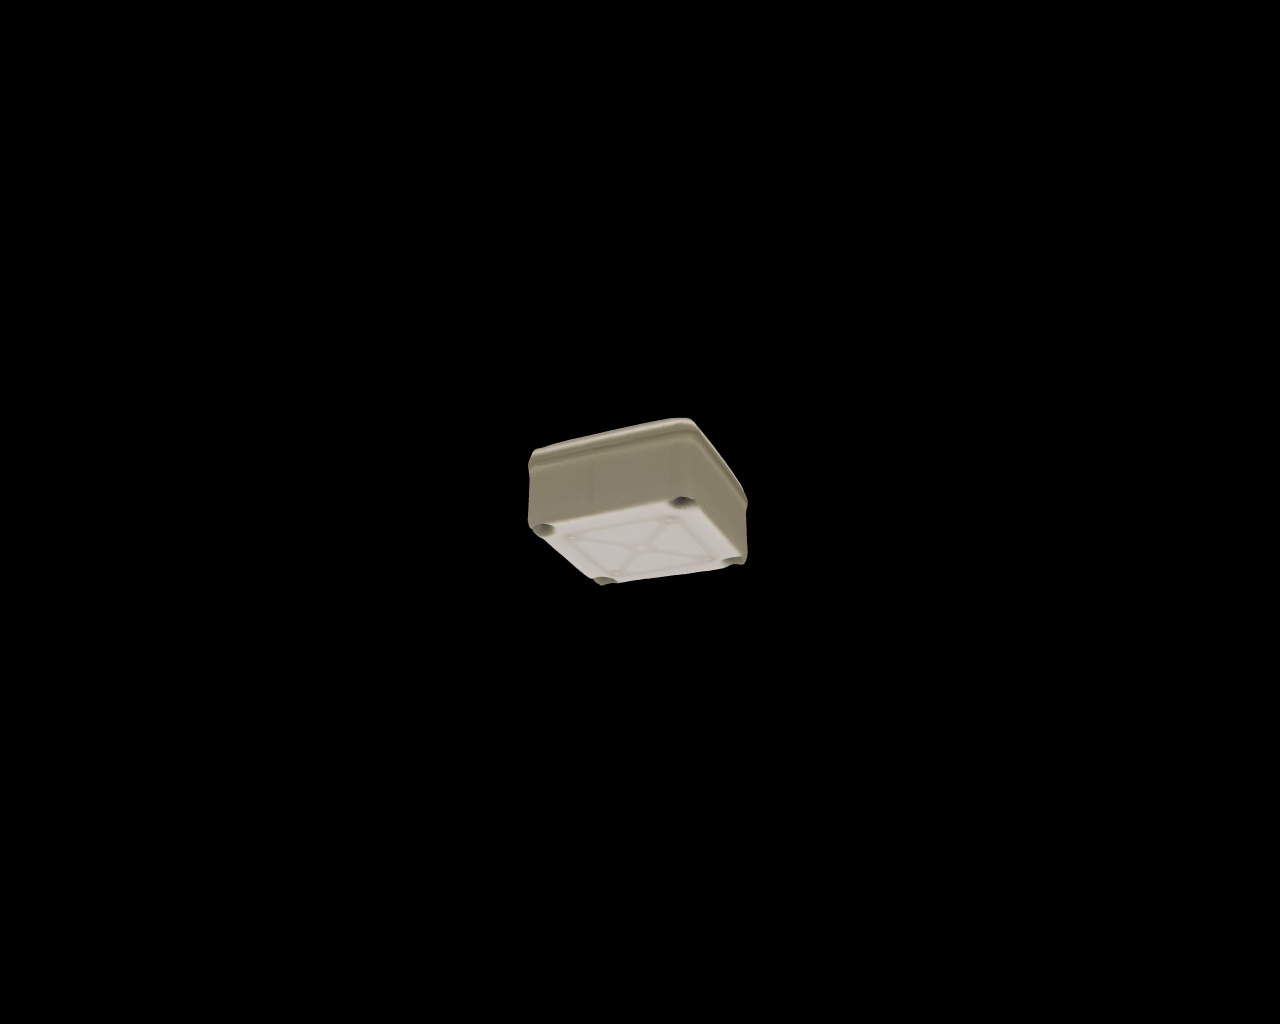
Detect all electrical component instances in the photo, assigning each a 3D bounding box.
[{"bbox_3d":[0.001,-0.003,0.650,0.109,0.056,0.108,-10,-28,20],"label":"electrical component"}]
